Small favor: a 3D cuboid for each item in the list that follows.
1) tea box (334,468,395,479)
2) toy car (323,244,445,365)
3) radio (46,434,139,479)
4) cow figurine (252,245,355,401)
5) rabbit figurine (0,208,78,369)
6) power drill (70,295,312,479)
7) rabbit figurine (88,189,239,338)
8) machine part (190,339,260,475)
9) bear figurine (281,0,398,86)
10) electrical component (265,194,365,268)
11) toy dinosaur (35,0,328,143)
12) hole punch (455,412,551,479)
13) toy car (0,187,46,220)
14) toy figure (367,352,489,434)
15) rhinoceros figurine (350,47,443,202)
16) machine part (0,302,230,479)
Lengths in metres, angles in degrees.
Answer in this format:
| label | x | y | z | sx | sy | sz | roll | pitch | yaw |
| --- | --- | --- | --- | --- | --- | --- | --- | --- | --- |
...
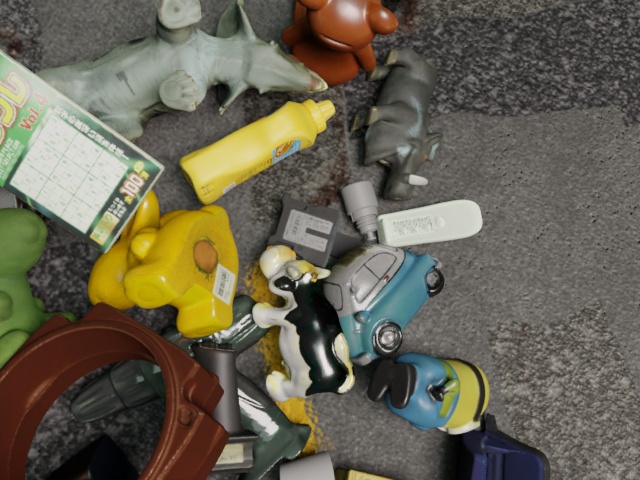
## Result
| label | x | y | z | sx | sy | sz | roll | pitch | yaw |
| --- | --- | --- | --- | --- | --- | --- | --- | --- | --- |
| tea box | 0.053 | 0.352 | 0.595 | 0.098 | 0.068 | 0.169 | 18 | 63 | -7 |
| toy car | 0.060 | 0.058 | 0.620 | 0.161 | 0.109 | 0.103 | -47 | 107 | -15 |
| radio | -0.192 | 0.323 | 0.549 | 0.073 | 0.131 | 0.229 | -36 | 92 | -12 |
| cow figurine | -0.017 | 0.081 | 0.572 | 0.068 | 0.098 | 0.167 | -4 | 80 | -48 |
| rabbit figurine | -0.334 | 0.045 | 0.561 | 0.159 | 0.121 | 0.170 | 13 | 98 | 13 |
| power drill | -0.127 | 0.188 | 0.605 | 0.232 | 0.086 | 0.207 | -38 | 84 | -13 |
| rabbit figurine | -0.183 | 0.022 | 0.578 | 0.173 | 0.121 | 0.162 | -17 | 60 | 29 |
| machine part | -0.106 | 0.172 | 0.553 | 0.084 | 0.039 | 0.138 | -6 | 84 | -2 |
| bear figurine | 0.021 | -0.255 | 0.603 | 0.120 | 0.196 | 0.132 | 13 | 82 | -5 |
| electrical component | -0.001 | -0.002 | 0.652 | 0.119 | 0.048 | 0.075 | 22 | 82 | -5 |
| toy dinosaur | -0.203 | -0.160 | 0.585 | 0.405 | 0.192 | 0.131 | -19 | 101 | 3 |
| hole punch | 0.190 | 0.284 | 0.621 | 0.092 | 0.116 | 0.142 | 2 | 86 | -16 |
| toy car | -0.364 | -0.103 | 0.599 | 0.089 | 0.053 | 0.202 | -7 | 90 | -11 |
| toy figure | 0.132 | 0.169 | 0.607 | 0.180 | 0.082 | 0.089 | 31 | 96 | -42 |
| rhinoceros figurine | 0.100 | -0.143 | 0.673 | 0.112 | 0.073 | 0.190 | 14 | 81 | -19 |
| machine part | -0.202 | 0.170 | 0.473 | 0.201 | 0.087 | 0.201 | 24 | 62 | 24 |
